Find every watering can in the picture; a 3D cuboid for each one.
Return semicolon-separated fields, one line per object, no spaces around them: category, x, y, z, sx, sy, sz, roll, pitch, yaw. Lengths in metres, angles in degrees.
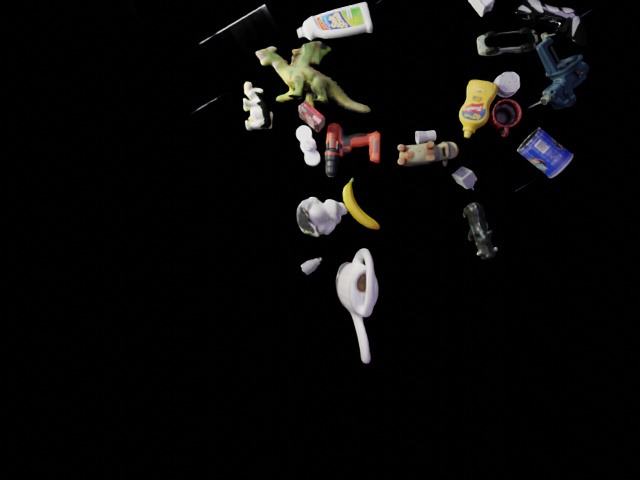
watering can;0.122;0.199;1.653;0.104;0.224;0.348;3;90;-15

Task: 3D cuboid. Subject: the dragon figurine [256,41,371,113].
dragon figurine;-0.018;-0.567;1.747;0.410;0.121;0.245;9;81;-5

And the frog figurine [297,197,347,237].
frog figurine;0.005;-0.088;1.739;0.161;0.120;0.138;-32;78;-33
